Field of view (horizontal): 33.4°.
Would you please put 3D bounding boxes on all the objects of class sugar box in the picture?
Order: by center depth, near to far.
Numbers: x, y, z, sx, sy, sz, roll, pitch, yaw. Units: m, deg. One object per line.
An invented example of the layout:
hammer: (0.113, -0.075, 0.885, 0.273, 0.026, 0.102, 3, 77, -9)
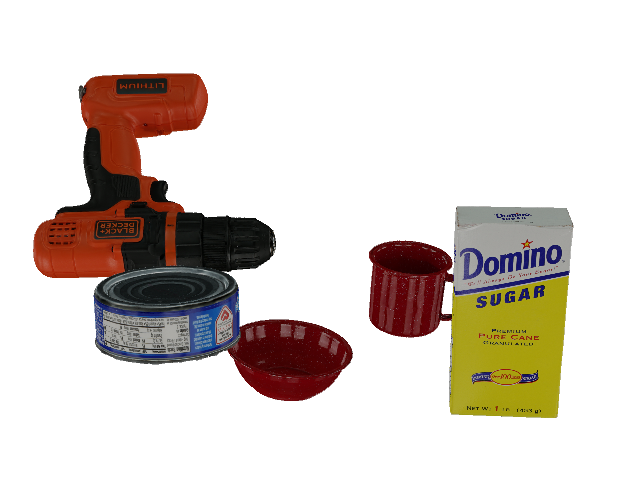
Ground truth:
sugar box: (0.155, 0.061, 0.884, 0.093, 0.176, 0.048, 0, 24, 5)

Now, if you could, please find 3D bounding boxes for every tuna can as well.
tuna can: (-0.090, 0.042, 0.627, 0.086, 0.034, 0.086, 0, 15, 0)

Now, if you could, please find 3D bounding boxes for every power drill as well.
power drill: (-0.129, -0.051, 0.856, 0.184, 0.187, 0.057, -1, -37, -3)

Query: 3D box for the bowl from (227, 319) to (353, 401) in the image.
bowl: (-0.041, 0.159, 1.361, 0.162, 0.055, 0.162, 5, 21, -2)

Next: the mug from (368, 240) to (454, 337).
mug: (0.109, 0.058, 1.193, 0.117, 0.081, 0.093, 10, 24, 13)
